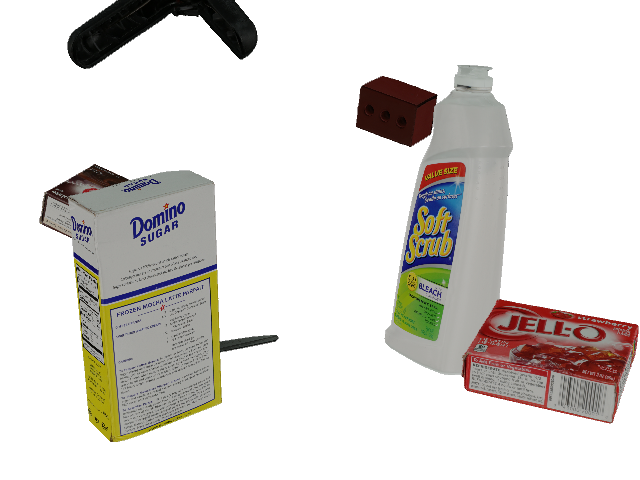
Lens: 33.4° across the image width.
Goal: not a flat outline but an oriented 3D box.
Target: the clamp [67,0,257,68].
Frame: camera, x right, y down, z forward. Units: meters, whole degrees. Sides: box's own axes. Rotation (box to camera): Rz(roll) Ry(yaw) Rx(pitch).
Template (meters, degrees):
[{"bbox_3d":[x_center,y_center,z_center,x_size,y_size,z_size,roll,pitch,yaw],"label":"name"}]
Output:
[{"bbox_3d":[-0.082,-0.166,0.708,0.120,0.039,0.171,9,46,12],"label":"clamp"}]

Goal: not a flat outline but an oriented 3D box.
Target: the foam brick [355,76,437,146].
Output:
[{"bbox_3d":[0.087,-0.150,1.235,0.078,0.053,0.051,23,34,27],"label":"foam brick"}]

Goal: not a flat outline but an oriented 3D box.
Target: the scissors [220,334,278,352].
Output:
[{"bbox_3d":[-0.130,0.130,1.170,0.201,0.016,0.096,1,26,-20],"label":"scissors"}]

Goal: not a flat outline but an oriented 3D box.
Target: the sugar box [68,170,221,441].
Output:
[{"bbox_3d":[-0.119,0.045,0.738,0.093,0.176,0.048,-17,28,-35],"label":"sugar box"}]

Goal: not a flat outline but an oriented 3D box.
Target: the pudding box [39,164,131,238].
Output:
[{"bbox_3d":[-0.189,-0.023,0.995,0.113,0.039,0.090,22,26,11],"label":"pudding box"}]

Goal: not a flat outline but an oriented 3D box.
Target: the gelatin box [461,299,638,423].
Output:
[{"bbox_3d":[0.137,0.068,0.632,0.089,0.030,0.073,11,27,22],"label":"gelatin box"}]

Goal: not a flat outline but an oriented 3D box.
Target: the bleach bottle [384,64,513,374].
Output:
[{"bbox_3d":[0.111,-0.021,0.896,0.067,0.251,0.103,-4,16,-31],"label":"bleach bottle"}]
